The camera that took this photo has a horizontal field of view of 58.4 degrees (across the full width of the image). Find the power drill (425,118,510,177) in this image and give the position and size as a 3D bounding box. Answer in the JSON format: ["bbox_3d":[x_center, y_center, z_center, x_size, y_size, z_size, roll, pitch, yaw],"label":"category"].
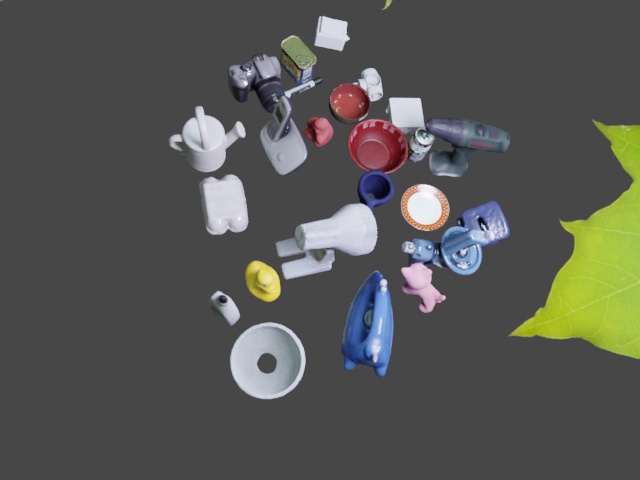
[{"bbox_3d":[0.352,-0.239,1.463,0.230,0.208,0.075,2,72,-8],"label":"power drill"}]

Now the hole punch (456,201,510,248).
[{"bbox_3d":[0.417,-0.033,1.468,0.101,0.091,0.108,-17,75,-14],"label":"hole punch"}]

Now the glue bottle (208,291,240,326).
[{"bbox_3d":[-0.214,0.144,1.266,0.078,0.173,0.037,41,71,6],"label":"glue bottle"}]

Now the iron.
[{"bbox_3d":[0.127,0.177,1.327,0.118,0.141,0.258,11,71,-5],"label":"iron"}]

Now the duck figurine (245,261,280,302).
[{"bbox_3d":[-0.133,0.090,1.343,0.078,0.086,0.104,-31,79,-17],"label":"duck figurine"}]

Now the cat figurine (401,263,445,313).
[{"bbox_3d":[0.249,0.107,1.382,0.127,0.117,0.067,44,71,7],"label":"cat figurine"}]

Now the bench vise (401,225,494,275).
[{"bbox_3d":[0.309,0.028,1.363,0.207,0.219,0.121,-13,74,-13],"label":"bench vise"}]

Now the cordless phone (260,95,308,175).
[{"bbox_3d":[-0.083,-0.258,1.412,0.094,0.185,0.147,-26,78,-16],"label":"cordless phone"}]

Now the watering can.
[{"bbox_3d":[-0.271,-0.252,1.375,0.173,0.194,0.101,-31,79,-17],"label":"watering can"}]

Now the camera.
[{"bbox_3d":[-0.153,-0.404,1.493,0.143,0.100,0.137,-22,77,-15],"label":"camera"}]

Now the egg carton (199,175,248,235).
[{"bbox_3d":[-0.233,-0.086,1.393,0.107,0.069,0.150,-10,74,-12],"label":"egg carton"}]

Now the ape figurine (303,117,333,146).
[{"bbox_3d":[0.000,-0.289,1.485,0.076,0.092,0.078,1,72,-9],"label":"ape figurine"}]

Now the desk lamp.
[{"bbox_3d":[0.012,0.005,1.326,0.203,0.213,0.118,-14,74,-13],"label":"desk lamp"}]

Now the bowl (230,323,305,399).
[{"bbox_3d":[-0.119,0.276,1.290,0.167,0.074,0.167,3,72,-8],"label":"bowl"}]

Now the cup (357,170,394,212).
[{"bbox_3d":[0.129,-0.106,1.444,0.091,0.095,0.118,19,70,-2],"label":"cup"}]
